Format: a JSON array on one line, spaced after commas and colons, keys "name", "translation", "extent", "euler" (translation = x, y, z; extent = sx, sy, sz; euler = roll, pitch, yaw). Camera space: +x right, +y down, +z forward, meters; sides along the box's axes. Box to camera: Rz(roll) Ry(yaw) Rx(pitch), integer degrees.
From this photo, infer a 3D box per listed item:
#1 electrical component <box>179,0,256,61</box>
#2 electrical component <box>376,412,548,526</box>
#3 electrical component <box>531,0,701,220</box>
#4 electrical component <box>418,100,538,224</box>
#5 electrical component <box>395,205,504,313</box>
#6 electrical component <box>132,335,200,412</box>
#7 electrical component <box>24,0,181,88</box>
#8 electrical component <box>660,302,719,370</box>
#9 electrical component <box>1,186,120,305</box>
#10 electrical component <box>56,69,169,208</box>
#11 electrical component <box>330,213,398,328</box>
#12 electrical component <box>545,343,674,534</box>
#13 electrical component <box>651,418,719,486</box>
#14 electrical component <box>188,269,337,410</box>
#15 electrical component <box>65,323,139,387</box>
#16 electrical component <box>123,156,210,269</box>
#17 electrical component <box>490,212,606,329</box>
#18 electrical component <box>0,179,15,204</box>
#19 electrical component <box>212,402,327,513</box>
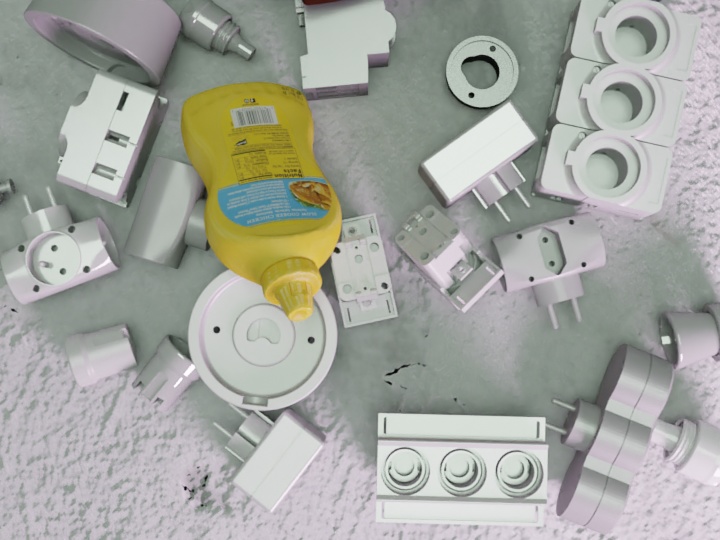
[{"name": "electrical component", "translation": [-0.108, -0.182, 0.828], "extent": [0.061, 0.035, 0.035], "euler": [34, 88, 0]}, {"name": "electrical component", "translation": [0.073, 0.146, 0.797], "extent": [0.121, 0.063, 0.078], "euler": [1, 88, 1]}, {"name": "electrical component", "translation": [0.192, -0.122, 0.809], "extent": [0.089, 0.061, 0.150], "euler": [13, 88, 1]}, {"name": "electrical component", "translation": [0.099, -0.072, 0.814], "extent": [0.083, 0.047, 0.075], "euler": [-36, 88, -1]}, {"name": "electrical component", "translation": [0.062, -0.011, 0.797], "extent": [0.042, 0.064, 0.081], "euler": [-46, 47, -1]}, {"name": "electrical component", "translation": [-0.145, 0.079, 0.814], "extent": [0.040, 0.040, 0.046], "euler": [40, 94, 2]}, {"name": "electrical component", "translation": [-0.184, -0.188, 0.795], "extent": [0.108, 0.108, 0.060], "euler": [24, 82, 1]}, {"name": "electrical component", "translation": [0.260, 0.049, 0.809], "extent": [0.055, 0.045, 0.045], "euler": [-10, 87, 0]}, {"name": "electrical component", "translation": [-0.233, -0.024, 0.817], "extent": [0.077, 0.044, 0.079], "euler": [-21, 87, 0]}, {"name": "electrical component", "translation": [-0.191, -0.100, 0.816], "extent": [0.056, 0.050, 0.089], "euler": [21, 88, 1]}, {"name": "electrical component", "translation": [0.000, 0.000, 0.804], "extent": [0.042, 0.064, 0.081], "euler": [-13, 88, 0]}, {"name": "electrical component", "translation": [0.174, 0.119, 0.803], "extent": [0.074, 0.052, 0.138], "euler": [22, 88, 1]}, {"name": "electrical component", "translation": [0.246, 0.131, 0.806], "extent": [0.062, 0.043, 0.043], "euler": [24, 88, 3]}, {"name": "electrical component", "translation": [-0.070, 0.048, 0.804], "extent": [0.108, 0.060, 0.108], "euler": [0, 88, 0]}, {"name": "electrical component", "translation": [-0.195, 0.063, 0.815], "extent": [0.046, 0.040, 0.040], "euler": [-17, 87, -6]}, {"name": "electrical component", "translation": [-0.130, -0.038, 0.816], "extent": [0.079, 0.044, 0.077], "euler": [18, 88, 1]}, {"name": "electrical component", "translation": [0.146, 0.004, 0.812], "extent": [0.077, 0.043, 0.079], "euler": [-15, 87, 0]}, {"name": "electrical component", "translation": [-0.303, -0.055, 0.820], "extent": [0.078, 0.040, 0.040], "euler": [-14, 87, 0]}, {"name": "electrical component", "translation": [-0.075, 0.130, 0.807], "extent": [0.077, 0.047, 0.065], "euler": [38, 88, 2]}]
